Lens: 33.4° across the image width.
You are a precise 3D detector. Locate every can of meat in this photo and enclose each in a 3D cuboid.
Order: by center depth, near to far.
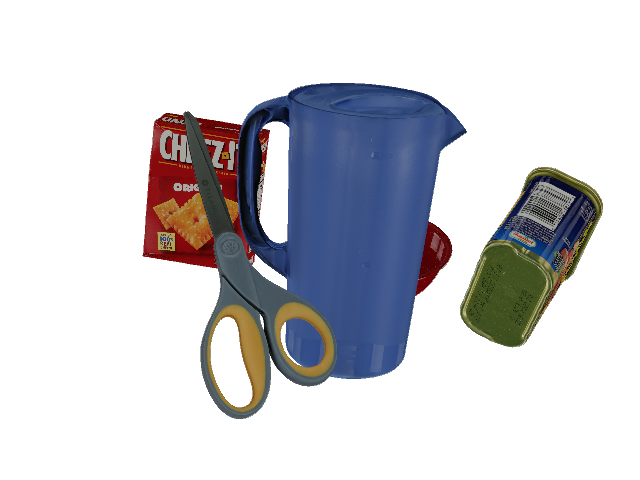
[{"bbox_3d":[0.144,0.014,0.739,0.057,0.102,0.083,29,51,15],"label":"can of meat"}]

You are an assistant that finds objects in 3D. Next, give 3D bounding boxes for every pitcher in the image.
[{"bbox_3d":[0.020,-0.010,0.918,0.149,0.243,0.144,22,25,40],"label":"pitcher"}]

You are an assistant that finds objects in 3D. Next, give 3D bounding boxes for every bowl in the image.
[{"bbox_3d":[0.065,0.026,1.196,0.162,0.055,0.162,0,31,0],"label":"bowl"}]

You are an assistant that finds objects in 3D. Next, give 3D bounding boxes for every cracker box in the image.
[{"bbox_3d":[-0.172,-0.069,1.594,0.164,0.214,0.072,10,20,6],"label":"cracker box"}]

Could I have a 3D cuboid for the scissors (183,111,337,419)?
[{"bbox_3d":[-0.039,0.013,0.688,0.096,0.202,0.016,1,-15,-12],"label":"scissors"}]
